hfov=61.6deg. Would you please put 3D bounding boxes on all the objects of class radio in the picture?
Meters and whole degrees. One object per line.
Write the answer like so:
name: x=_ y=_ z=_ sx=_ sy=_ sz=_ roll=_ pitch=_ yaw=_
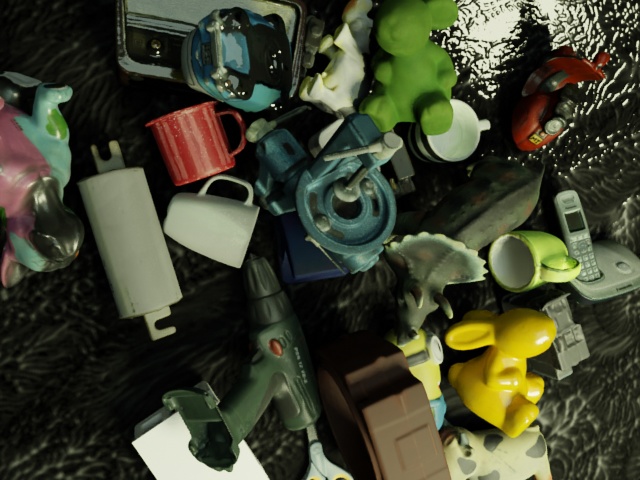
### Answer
radio: x=-0.137 y=-0.246 z=0.670 sx=0.229 sy=0.073 sz=0.131 roll=4 pitch=90 yaw=-19

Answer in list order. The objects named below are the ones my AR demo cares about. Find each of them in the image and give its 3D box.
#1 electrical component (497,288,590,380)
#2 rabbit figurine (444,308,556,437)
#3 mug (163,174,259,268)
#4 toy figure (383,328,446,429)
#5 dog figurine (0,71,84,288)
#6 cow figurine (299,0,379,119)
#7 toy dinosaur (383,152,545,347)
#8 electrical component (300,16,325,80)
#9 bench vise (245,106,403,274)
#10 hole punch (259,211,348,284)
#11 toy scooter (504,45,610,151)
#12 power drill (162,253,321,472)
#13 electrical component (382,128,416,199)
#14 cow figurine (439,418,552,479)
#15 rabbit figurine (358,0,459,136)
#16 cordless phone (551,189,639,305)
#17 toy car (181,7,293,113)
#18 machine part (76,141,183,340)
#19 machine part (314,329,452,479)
electrical component: x=0.339 y=0.140 z=0.817 sx=0.058 sy=0.115 sz=0.134 roll=-21 pitch=96 yaw=-15
rabbit figurine: x=0.268 y=0.164 z=0.778 sx=0.122 sy=0.163 sz=0.173 roll=-20 pitch=138 yaw=-48
mug: x=-0.134 y=-0.029 z=0.667 sx=0.107 sy=0.081 sz=0.109 roll=16 pitch=110 yaw=-9
toy figure: x=0.132 y=0.211 z=0.766 sx=0.089 sy=0.082 sz=0.180 roll=-1 pitch=93 yaw=-21
dog figurine: x=-0.337 y=-0.063 z=0.590 sx=0.108 sy=0.192 sz=0.219 roll=-30 pitch=131 yaw=-52
cow figurine: x=0.047 y=-0.246 z=0.736 sx=0.098 sy=0.068 sz=0.167 roll=28 pitch=85 yaw=-23
toy dinosaur: x=0.218 y=-0.036 z=0.733 sx=0.405 sy=0.192 sz=0.131 roll=-39 pitch=105 yaw=-13
electrical component: x=-0.015 y=-0.263 z=0.715 sx=0.021 sy=0.063 sz=0.094 roll=16 pitch=76 yaw=-17
bench vise: x=0.012 y=-0.074 z=0.592 sx=0.129 sy=0.240 sz=0.223 roll=-26 pitch=83 yaw=-25
hole punch: x=-0.001 y=-0.002 z=0.715 sx=0.142 sy=0.092 sz=0.115 roll=-8 pitch=90 yaw=-15
toy scooter: x=0.361 y=-0.221 z=0.809 sx=0.075 sy=0.135 sz=0.184 roll=28 pitch=83 yaw=-19
power drill: x=-0.091 y=0.154 z=0.654 sx=0.207 sy=0.086 sz=0.231 roll=-40 pitch=110 yaw=-58
electrical component: x=0.098 y=-0.109 z=0.752 sx=0.045 sy=0.078 sz=0.102 roll=-22 pitch=100 yaw=-5
cow figurine: x=0.249 y=0.320 z=0.805 sx=0.195 sy=0.085 sz=0.127 roll=-9 pitch=100 yaw=-16
rabbit figurine: x=0.119 y=-0.235 z=0.667 sx=0.121 sy=0.170 sz=0.159 roll=16 pitch=68 yaw=24
cordless phone: x=0.438 y=0.003 z=0.868 sx=0.147 sy=0.089 sz=0.184 roll=-14 pitch=91 yaw=-18
toy car: x=-0.098 y=-0.192 z=0.591 sx=0.103 sy=0.161 sz=0.109 roll=1 pitch=103 yaw=23
machine part: x=-0.226 y=0.003 z=0.642 sx=0.079 sy=0.079 sz=0.243 roll=-17 pitch=97 yaw=-18
machine part: x=0.068 y=0.227 z=0.680 sx=0.087 sy=0.201 sz=0.200 roll=-19 pitch=97 yaw=-14
